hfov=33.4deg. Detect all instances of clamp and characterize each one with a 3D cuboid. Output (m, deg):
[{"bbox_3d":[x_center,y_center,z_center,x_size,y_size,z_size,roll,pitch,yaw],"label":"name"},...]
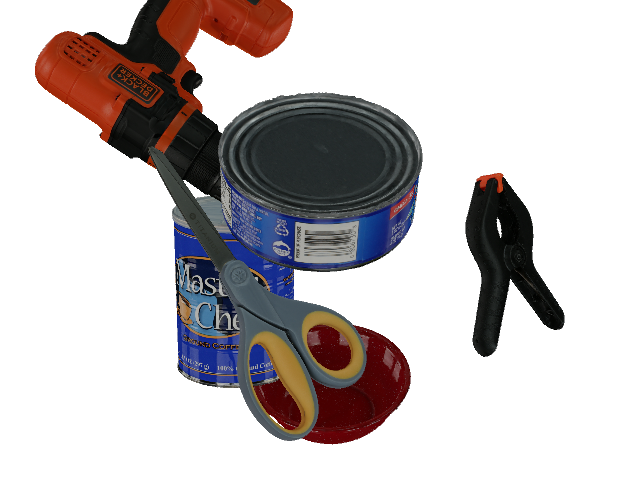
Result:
[{"bbox_3d":[0.171,0.025,1.017,0.039,0.171,0.120,-14,8,46],"label":"clamp"}]

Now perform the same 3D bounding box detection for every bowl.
[{"bbox_3d":[0.011,0.155,1.088,0.162,0.055,0.162,-2,35,1],"label":"bowl"}]

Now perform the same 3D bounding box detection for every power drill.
[{"bbox_3d":[-0.090,-0.126,0.792,0.184,0.187,0.057,35,-43,-6],"label":"power drill"}]

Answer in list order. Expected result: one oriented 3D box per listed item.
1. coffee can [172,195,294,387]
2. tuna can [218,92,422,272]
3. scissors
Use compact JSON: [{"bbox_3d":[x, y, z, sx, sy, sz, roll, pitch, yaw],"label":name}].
[{"bbox_3d":[-0.072,0.040,0.906,0.103,0.140,0.103,0,16,0],"label":"coffee can"},{"bbox_3d":[0.000,-0.026,0.456,0.086,0.034,0.086,1,41,-1],"label":"tuna can"},{"bbox_3d":[-0.034,0.025,0.675,0.096,0.202,0.016,-17,-5,-27],"label":"scissors"}]
